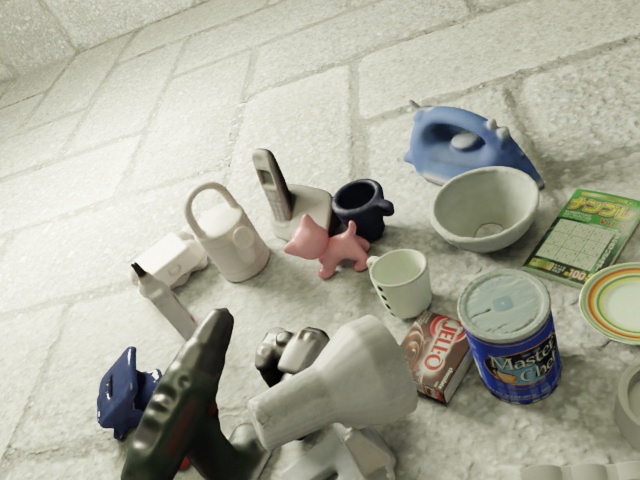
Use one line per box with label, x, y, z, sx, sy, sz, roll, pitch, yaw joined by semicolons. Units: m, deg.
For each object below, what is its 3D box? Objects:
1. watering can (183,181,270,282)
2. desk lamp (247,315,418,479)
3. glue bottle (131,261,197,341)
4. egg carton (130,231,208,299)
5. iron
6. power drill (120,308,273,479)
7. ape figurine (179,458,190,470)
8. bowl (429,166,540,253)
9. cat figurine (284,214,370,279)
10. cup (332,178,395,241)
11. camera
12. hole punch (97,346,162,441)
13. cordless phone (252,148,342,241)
watering can;-0.169;-0.022;1.028;0.172;0.195;0.101;5;50;34
desk lamp;0.021;0.210;0.654;0.203;0.214;0.117;-34;40;-8
glue bottle;-0.268;0.097;0.973;0.037;0.174;0.077;-38;40;-12
egg carton;-0.295;0.050;1.121;0.150;0.070;0.107;-40;41;-15
iron;0.259;-0.170;0.987;0.257;0.142;0.119;22;60;43
power drill;-0.140;0.231;0.728;0.075;0.209;0.230;6;50;34
ape figurine;-0.221;0.281;0.812;0.078;0.092;0.076;-35;40;-8
bowl;0.259;-0.036;0.894;0.167;0.075;0.167;-16;41;14
cat figurine;0.009;0.003;0.960;0.127;0.118;0.067;-16;41;14
cup;0.087;-0.042;0.983;0.117;0.095;0.092;15;55;40
camera;-0.037;0.194;0.794;0.142;0.101;0.137;5;49;33
hole punch;-0.311;0.241;0.906;0.101;0.091;0.108;-28;39;0
cordless phone;-0.048;-0.080;1.030;0.147;0.185;0.094;11;53;37
